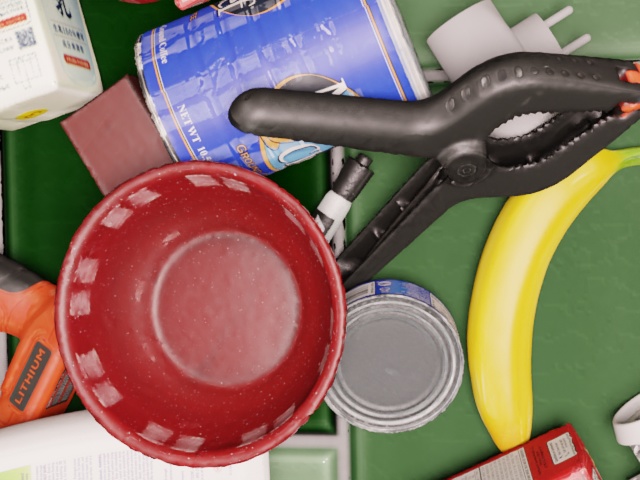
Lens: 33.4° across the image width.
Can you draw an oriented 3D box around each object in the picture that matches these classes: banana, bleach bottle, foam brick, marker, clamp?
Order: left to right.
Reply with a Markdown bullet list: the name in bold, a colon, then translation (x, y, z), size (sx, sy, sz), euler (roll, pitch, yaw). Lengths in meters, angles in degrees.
- **bleach bottle**: translation (-0.156, 0.141, 0.609), size (0.250, 0.068, 0.102), euler (-2, 92, -11)
- **foam brick**: translation (-0.108, -0.052, 0.643), size (0.051, 0.053, 0.078), euler (-32, 87, 9)
- **marker**: translation (-0.004, 0.001, 0.644), size (0.020, 0.020, 0.121), euler (33, 97, 7)
- **clamp**: translation (0.073, -0.043, 0.575), size (0.210, 0.164, 0.036), euler (-14, 51, 7)
- **banana**: translation (0.123, 0.025, 0.614), size (0.069, 0.037, 0.198), euler (24, 96, 8)

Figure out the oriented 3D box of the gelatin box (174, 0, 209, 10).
- **gelatin box**: translation (-0.033, -0.163, 0.593), size (0.073, 0.089, 0.030), euler (-14, 107, 42)

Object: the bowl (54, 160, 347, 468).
- **bowl**: translation (-0.059, 0.039, 0.582), size (0.162, 0.055, 0.162), euler (0, 89, 13)

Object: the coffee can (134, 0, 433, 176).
- **coffee can**: translation (-0.018, -0.095, 0.601), size (0.140, 0.102, 0.103), euler (-21, 88, 10)

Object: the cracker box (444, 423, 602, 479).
- **cracker box**: translation (0.085, 0.226, 0.601), size (0.214, 0.072, 0.164), euler (-27, 96, 9)

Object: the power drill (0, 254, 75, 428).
- **power drill**: translation (-0.240, 0.055, 0.666), size (0.188, 0.057, 0.184), euler (29, 98, 7)

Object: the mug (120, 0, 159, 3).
- **mug**: translation (-0.126, -0.192, 0.626), size (0.117, 0.081, 0.093), euler (34, 97, 7)

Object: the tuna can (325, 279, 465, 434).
- **tuna can**: translation (0.040, 0.067, 0.621), size (0.086, 0.033, 0.086), euler (1, 107, 3)
